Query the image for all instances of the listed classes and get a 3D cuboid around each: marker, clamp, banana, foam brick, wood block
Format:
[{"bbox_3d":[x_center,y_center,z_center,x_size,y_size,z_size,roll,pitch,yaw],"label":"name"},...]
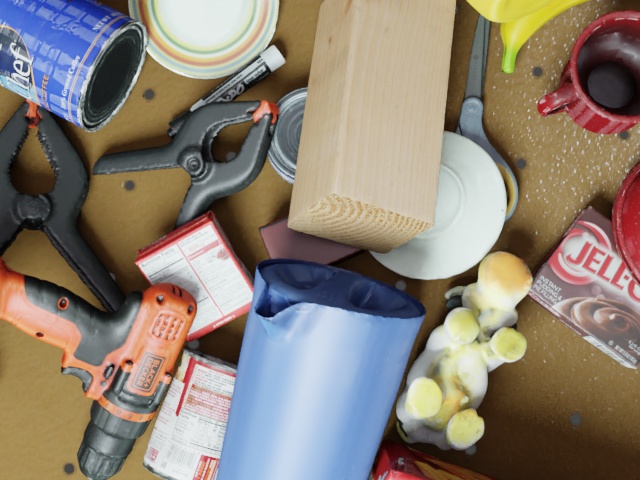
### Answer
[{"bbox_3d":[-0.084,-0.127,0.934,0.121,0.020,0.020,-37,84,-1],"label":"marker"},{"bbox_3d":[-0.101,-0.052,0.905,0.172,0.039,0.120,-29,92,17],"label":"clamp"},{"bbox_3d":[-0.234,-0.017,0.907,0.164,0.036,0.210,8,71,-16],"label":"clamp"},{"bbox_3d":[0.236,-0.213,0.927,0.198,0.037,0.069,-23,101,0],"label":"banana"},{"bbox_3d":[-0.006,0.001,0.902,0.078,0.053,0.051,-23,84,0],"label":"foam brick"},{"bbox_3d":[0.042,-0.106,0.858,0.090,0.090,0.206,15,69,-20],"label":"wood block"}]

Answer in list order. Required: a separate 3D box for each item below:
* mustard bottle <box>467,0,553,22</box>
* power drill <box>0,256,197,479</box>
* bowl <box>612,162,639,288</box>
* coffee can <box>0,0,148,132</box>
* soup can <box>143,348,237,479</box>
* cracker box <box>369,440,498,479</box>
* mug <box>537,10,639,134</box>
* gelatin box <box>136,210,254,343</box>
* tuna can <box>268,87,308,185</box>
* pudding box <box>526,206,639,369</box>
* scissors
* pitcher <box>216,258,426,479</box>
[{"bbox_3d":[0.120,-0.266,0.906,0.096,0.058,0.192,-28,62,-25],"label":"mustard bottle"},{"bbox_3d":[-0.212,0.097,0.854,0.187,0.057,0.184,20,104,-22],"label":"power drill"},{"bbox_3d":[0.325,-0.014,0.870,0.162,0.055,0.162,3,68,-8],"label":"bowl"},{"bbox_3d":[-0.231,-0.167,0.897,0.140,0.103,0.103,28,86,7],"label":"coffee can"},{"bbox_3d":[-0.098,0.148,0.882,0.068,0.068,0.102,20,85,3],"label":"soup can"},{"bbox_3d":[0.141,0.224,0.819,0.214,0.164,0.072,17,87,3],"label":"cracker box"},{"bbox_3d":[0.237,-0.130,0.893,0.117,0.081,0.093,-25,84,-1],"label":"mug"},{"bbox_3d":[-0.101,0.031,0.894,0.073,0.030,0.089,-29,110,5],"label":"gelatin box"},{"bbox_3d":[-0.006,-0.088,0.921,0.086,0.034,0.086,0,83,2],"label":"tuna can"},{"bbox_3d":[0.242,0.040,0.897,0.113,0.039,0.090,37,85,4],"label":"pudding box"},{"bbox_3d":[0.147,-0.099,0.925,0.096,0.016,0.202,23,86,6],"label":"scissors"},{"bbox_3d":[-0.005,0.144,0.838,0.149,0.145,0.243,13,102,-8],"label":"pitcher"}]
